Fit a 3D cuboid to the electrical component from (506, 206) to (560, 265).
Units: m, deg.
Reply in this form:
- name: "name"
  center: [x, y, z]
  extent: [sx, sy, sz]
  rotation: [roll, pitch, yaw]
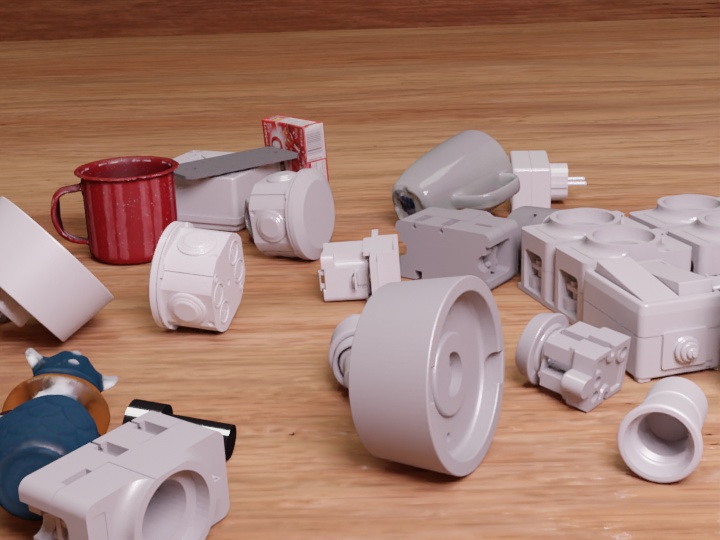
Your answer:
- name: "electrical component"
  center: [0.151, -0.026, 0.899]
  extent: [0.055, 0.055, 0.047]
  rotation: [-14, 18, -30]

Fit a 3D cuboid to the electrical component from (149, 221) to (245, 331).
- name: "electrical component"
  center: [-0.120, 0.006, 0.796]
  extent: [0.051, 0.080, 0.080]
  rotation: [7, 20, 12]

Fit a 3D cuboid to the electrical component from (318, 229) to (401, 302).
- name: "electrical component"
  center: [0.000, 0.000, 0.858]
  extent: [0.064, 0.042, 0.081]
  rotation: [-5, 18, 3]

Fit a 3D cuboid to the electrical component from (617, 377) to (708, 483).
- name: "electrical component"
  center: [0.170, 0.084, 0.592]
  extent: [0.044, 0.044, 0.065]
  rotation: [6, 16, 24]

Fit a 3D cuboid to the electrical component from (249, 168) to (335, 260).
- name: "electrical component"
  center: [-0.058, -0.049, 0.951]
  extent: [0.051, 0.080, 0.080]
  rotation: [1, 18, 25]

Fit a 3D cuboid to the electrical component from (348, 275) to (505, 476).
- name: "electrical component"
  center: [0.033, 0.056, 0.593]
  extent: [0.060, 0.108, 0.108]
  rotation: [1, 18, 28]

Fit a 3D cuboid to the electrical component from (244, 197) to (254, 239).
- name: "electrical component"
  center: [-0.076, -0.052, 1.015]
  extent: [0.062, 0.043, 0.043]
  rotation: [-8, 19, -20]

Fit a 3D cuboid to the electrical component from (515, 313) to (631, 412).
- name: "electrical component"
  center: [0.132, 0.055, 0.674]
  extent: [0.055, 0.048, 0.066]
  rotation: [22, 30, 36]

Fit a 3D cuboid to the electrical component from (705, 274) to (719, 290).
- name: "electrical component"
  center: [0.252, 0.024, 0.762]
  extent: [0.040, 0.040, 0.046]
  rotation: [0, 14, 6]

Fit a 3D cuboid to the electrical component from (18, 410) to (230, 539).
- name: "electrical component"
  center: [-0.109, 0.112, 0.523]
  extent: [0.056, 0.050, 0.089]
  rotation: [10, 23, 34]

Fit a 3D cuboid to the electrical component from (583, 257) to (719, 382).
- name: "electrical component"
  center: [0.197, 0.030, 0.714]
  extent: [0.062, 0.061, 0.096]
  rotation: [-7, 19, -15]

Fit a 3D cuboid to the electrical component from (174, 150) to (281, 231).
- name: "electrical component"
  center: [-0.149, -0.083, 1.095]
  extent: [0.109, 0.056, 0.109]
  rotation: [5, 20, 21]

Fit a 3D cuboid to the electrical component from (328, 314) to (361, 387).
- name: "electrical component"
  center: [0.001, 0.056, 0.687]
  extent: [0.043, 0.043, 0.062]
  rotation: [-1, 20, 4]

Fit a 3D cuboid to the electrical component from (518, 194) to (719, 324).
- name: "electrical component"
  center: [0.231, -0.011, 0.835]
  extent: [0.186, 0.060, 0.105]
  rotation: [-8, 19, -17]

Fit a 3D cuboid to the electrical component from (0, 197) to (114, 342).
- name: "electrical component"
  center: [-0.239, 0.006, 0.775]
  extent: [0.060, 0.108, 0.108]
  rotation: [-48, 35, -13]

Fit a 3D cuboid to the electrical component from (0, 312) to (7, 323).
- name: "electrical component"
  center: [-0.318, -0.009, 0.865]
  extent: [0.121, 0.063, 0.078]
  rotation: [9, 62, 31]

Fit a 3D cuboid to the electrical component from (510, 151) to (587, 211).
- name: "electrical component"
  center: [0.191, -0.089, 1.090]
  extent: [0.076, 0.047, 0.083]
  rotation: [0, 19, 6]

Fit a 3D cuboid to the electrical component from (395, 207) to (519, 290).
- name: "electrical component"
  center: [0.082, -0.019, 0.889]
  extent: [0.089, 0.050, 0.056]
  rotation: [12, 23, 35]
